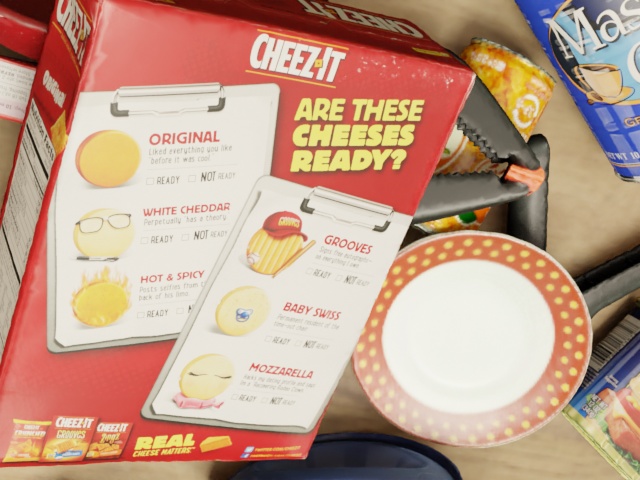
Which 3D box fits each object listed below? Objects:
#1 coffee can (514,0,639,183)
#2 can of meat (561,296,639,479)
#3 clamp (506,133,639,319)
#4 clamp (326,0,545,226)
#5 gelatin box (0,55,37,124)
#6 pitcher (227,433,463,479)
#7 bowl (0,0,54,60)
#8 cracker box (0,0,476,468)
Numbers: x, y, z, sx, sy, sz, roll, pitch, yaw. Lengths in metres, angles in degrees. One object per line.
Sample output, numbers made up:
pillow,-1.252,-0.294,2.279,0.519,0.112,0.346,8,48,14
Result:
coffee can,0.169,-0.116,0.563,0.103,0.103,0.140,-36,105,-4
can of meat,0.197,0.098,0.630,0.084,0.057,0.102,-45,105,1
clamp,0.136,0.037,0.614,0.120,0.039,0.171,23,100,-6
clamp,0.014,-0.075,0.540,0.210,0.036,0.164,15,90,4
gelatin box,-0.136,-0.071,0.521,0.089,0.073,0.030,14,95,-14
pitcher,0.026,0.239,0.575,0.145,0.149,0.243,-8,104,-11
bowl,-0.116,-0.133,0.499,0.162,0.055,0.162,13,52,-17
cracker box,-0.052,-0.003,0.465,0.163,0.072,0.214,5,119,-31
